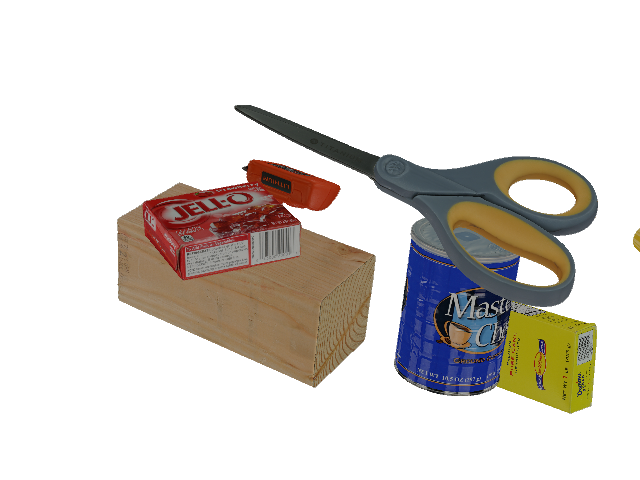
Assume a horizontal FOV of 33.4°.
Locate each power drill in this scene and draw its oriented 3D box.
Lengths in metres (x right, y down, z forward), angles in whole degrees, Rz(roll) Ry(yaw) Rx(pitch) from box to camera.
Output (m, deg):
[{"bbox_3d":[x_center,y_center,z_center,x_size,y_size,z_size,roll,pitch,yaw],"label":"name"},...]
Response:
[{"bbox_3d":[-0.043,0.019,1.140,0.185,0.188,0.057,23,10,35],"label":"power drill"}]

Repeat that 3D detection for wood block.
[{"bbox_3d":[-0.067,0.034,0.921,0.206,0.090,0.090,21,33,25],"label":"wood block"}]

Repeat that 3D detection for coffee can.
[{"bbox_3d":[0.127,0.059,0.997,0.103,0.140,0.103,5,22,-2],"label":"coffee can"}]

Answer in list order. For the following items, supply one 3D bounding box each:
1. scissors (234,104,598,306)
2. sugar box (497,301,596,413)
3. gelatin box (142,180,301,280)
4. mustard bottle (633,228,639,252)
[{"bbox_3d":[0.057,-0.040,0.555,0.096,0.016,0.202,-36,61,-27],"label":"scissors"},{"bbox_3d":[0.216,0.118,1.171,0.048,0.093,0.177,-9,16,-42],"label":"sugar box"},{"bbox_3d":[-0.068,-0.009,0.725,0.089,0.030,0.073,-11,30,-24],"label":"gelatin box"},{"bbox_3d":[0.264,0.036,0.646,0.096,0.058,0.192,-20,33,-22],"label":"mustard bottle"}]
